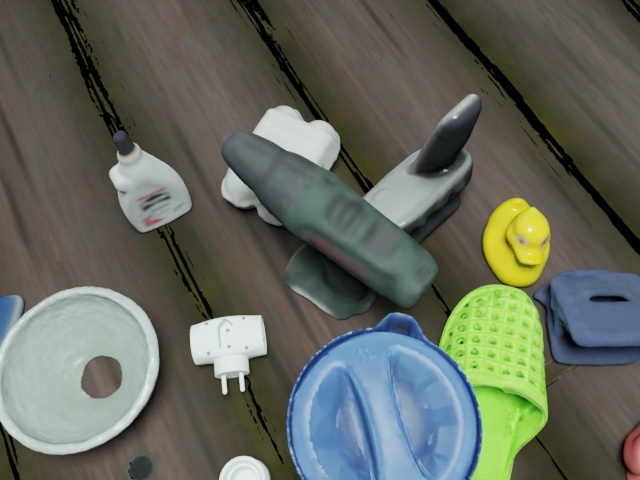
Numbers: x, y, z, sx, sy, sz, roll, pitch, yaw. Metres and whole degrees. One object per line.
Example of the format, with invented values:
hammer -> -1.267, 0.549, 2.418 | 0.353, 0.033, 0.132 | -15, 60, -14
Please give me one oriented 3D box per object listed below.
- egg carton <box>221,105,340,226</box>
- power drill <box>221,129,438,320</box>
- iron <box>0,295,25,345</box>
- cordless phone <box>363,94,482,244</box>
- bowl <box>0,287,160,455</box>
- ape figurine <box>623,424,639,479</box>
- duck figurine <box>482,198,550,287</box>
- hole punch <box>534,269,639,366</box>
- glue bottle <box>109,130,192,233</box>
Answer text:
egg carton -> -0.045, -0.091, 0.701 | 0.107, 0.069, 0.150 | 25, 69, 11
power drill -> 0.005, 0.002, 0.584 | 0.229, 0.208, 0.076 | 32, 71, 13
iron -> -0.426, 0.136, 0.567 | 0.118, 0.141, 0.259 | 33, 71, 14
cordless phone -> 0.108, -0.076, 0.630 | 0.094, 0.185, 0.148 | 40, 73, 16
bowl -> -0.243, 0.139, 0.600 | 0.167, 0.075, 0.167 | 0, 67, 1
ape figurine -> 0.346, 0.208, 0.555 | 0.077, 0.092, 0.076 | 23, 69, 10
duck figurine -> 0.232, -0.007, 0.653 | 0.077, 0.086, 0.104 | 2, 67, 2
hole punch -> 0.300, 0.077, 0.613 | 0.108, 0.091, 0.101 | -1, 67, 0
glue bottle -> -0.196, -0.068, 0.636 | 0.078, 0.173, 0.037 | -31, 70, -12
